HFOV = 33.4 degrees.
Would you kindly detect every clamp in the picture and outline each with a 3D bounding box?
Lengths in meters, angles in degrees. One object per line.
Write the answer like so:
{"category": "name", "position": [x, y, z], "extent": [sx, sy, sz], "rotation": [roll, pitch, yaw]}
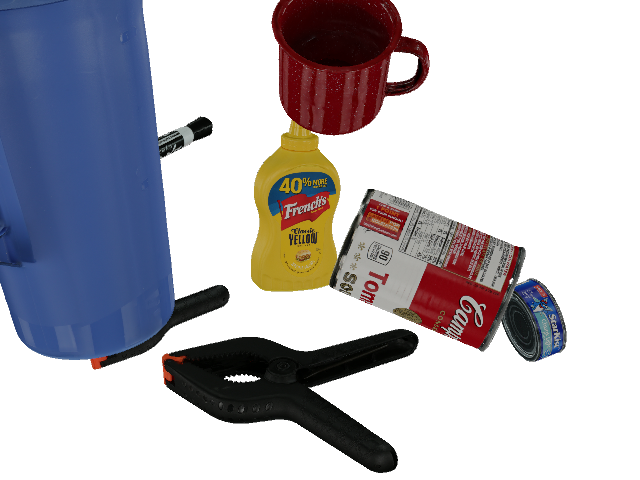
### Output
{"category": "clamp", "position": [-0.022, 0.111, 0.865], "extent": [0.210, 0.036, 0.164], "rotation": [9, 30, 15]}
{"category": "clamp", "position": [-0.181, 0.087, 1.168], "extent": [0.120, 0.039, 0.171], "rotation": [-6, 24, 31]}

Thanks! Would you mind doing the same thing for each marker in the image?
{"category": "marker", "position": [-0.139, -0.083, 0.943], "extent": [0.020, 0.020, 0.120], "rotation": [0, 24, 42]}

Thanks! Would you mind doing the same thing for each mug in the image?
{"category": "mug", "position": [0.022, -0.132, 0.791], "extent": [0.117, 0.093, 0.081], "rotation": [3, -33, -1]}

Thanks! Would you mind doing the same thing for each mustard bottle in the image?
{"category": "mustard bottle", "position": [-0.026, -0.042, 1.175], "extent": [0.096, 0.192, 0.058], "rotation": [-4, 19, -20]}

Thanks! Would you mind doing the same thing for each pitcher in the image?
{"category": "pitcher", "position": [-0.167, -0.046, 0.664], "extent": [0.149, 0.243, 0.145], "rotation": [-11, 27, -10]}

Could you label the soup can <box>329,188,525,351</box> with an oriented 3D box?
{"category": "soup can", "position": [0.064, 0.017, 0.649], "extent": [0.102, 0.068, 0.068], "rotation": [22, 2, 4]}

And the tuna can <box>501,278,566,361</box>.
{"category": "tuna can", "position": [0.227, 0.086, 1.150], "extent": [0.033, 0.086, 0.086], "rotation": [-19, 5, -14]}
